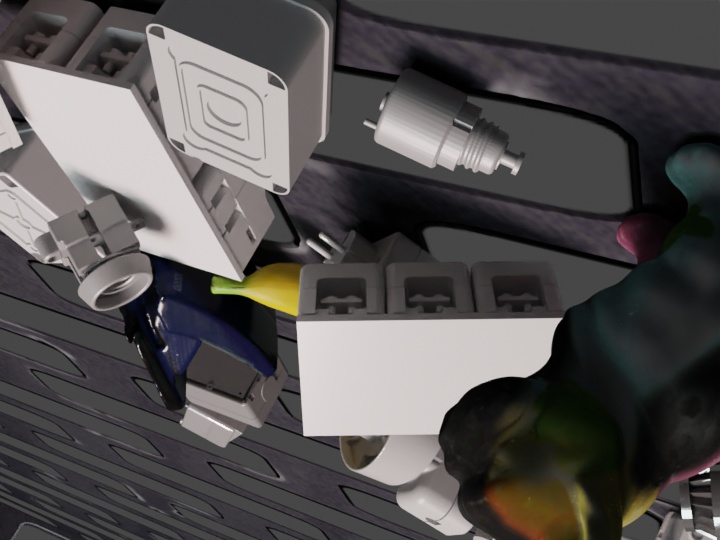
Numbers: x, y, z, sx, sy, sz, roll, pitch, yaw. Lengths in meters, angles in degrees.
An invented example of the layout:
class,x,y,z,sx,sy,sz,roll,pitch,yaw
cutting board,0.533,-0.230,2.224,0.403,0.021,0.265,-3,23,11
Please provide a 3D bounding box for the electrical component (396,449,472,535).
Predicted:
class,x,y,z,sx,sy,sz,roll,pitch,yaw
electrical component,0.072,0.157,0.867,0.059,0.095,0.054,33,156,-11

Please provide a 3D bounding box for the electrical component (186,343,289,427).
class,x,y,z,sx,sy,sz,roll,pitch,yaw
electrical component,-0.123,0.097,0.992,0.096,0.061,0.061,17,153,23

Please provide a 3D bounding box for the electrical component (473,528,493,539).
class,x,y,z,sx,sy,sz,roll,pitch,yaw
electrical component,0.117,0.182,0.775,0.058,0.057,0.078,21,154,15

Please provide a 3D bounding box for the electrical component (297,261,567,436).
class,x,y,z,sx,sy,sz,roll,pitch,yaw
electrical component,0.040,0.044,0.639,0.150,0.061,0.089,-1,126,0

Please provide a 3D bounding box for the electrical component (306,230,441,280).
class,x,y,z,sx,sy,sz,roll,pitch,yaw
electrical component,0.000,0.000,0.696,0.077,0.047,0.066,36,154,-17

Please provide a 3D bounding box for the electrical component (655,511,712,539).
class,x,y,z,sx,sy,sz,roll,pitch,yaw
electrical component,0.271,0.248,0.840,0.100,0.099,0.048,27,168,2

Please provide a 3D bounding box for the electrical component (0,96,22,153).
class,x,y,z,sx,sy,sz,roll,pitch,yaw
electrical component,-0.264,-0.134,0.610,0.150,0.062,0.089,53,163,21

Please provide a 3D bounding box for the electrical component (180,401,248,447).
class,x,y,z,sx,sy,sz,roll,pitch,yaw
electrical component,-0.139,0.137,1.086,0.061,0.061,0.096,29,155,-2

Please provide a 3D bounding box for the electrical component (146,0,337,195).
class,x,y,z,sx,sy,sz,roll,pitch,yaw
electrical component,-0.057,-0.100,0.550,0.078,0.057,0.113,24,155,8

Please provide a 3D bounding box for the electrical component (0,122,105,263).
class,x,y,z,sx,sy,sz,roll,pitch,yaw
electrical component,-0.242,-0.057,0.823,0.109,0.056,0.108,0,144,46

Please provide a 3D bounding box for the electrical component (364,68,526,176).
class,x,y,z,sx,sy,sz,roll,pitch,yaw
electrical component,0.043,-0.068,0.528,0.078,0.040,0.040,26,155,5

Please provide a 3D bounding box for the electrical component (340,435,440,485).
class,x,y,z,sx,sy,sz,roll,pitch,yaw
electrical component,0.023,0.116,0.843,0.064,0.099,0.099,34,155,-27

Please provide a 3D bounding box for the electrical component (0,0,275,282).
class,x,y,z,sx,sy,sz,roll,pitch,yaw
electrical component,-0.131,-0.080,0.661,0.105,0.060,0.186,16,153,24

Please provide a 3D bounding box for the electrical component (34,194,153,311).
class,x,y,z,sx,sy,sz,roll,pitch,yaw
electrical component,-0.160,-0.009,0.670,0.055,0.066,0.048,58,161,17
